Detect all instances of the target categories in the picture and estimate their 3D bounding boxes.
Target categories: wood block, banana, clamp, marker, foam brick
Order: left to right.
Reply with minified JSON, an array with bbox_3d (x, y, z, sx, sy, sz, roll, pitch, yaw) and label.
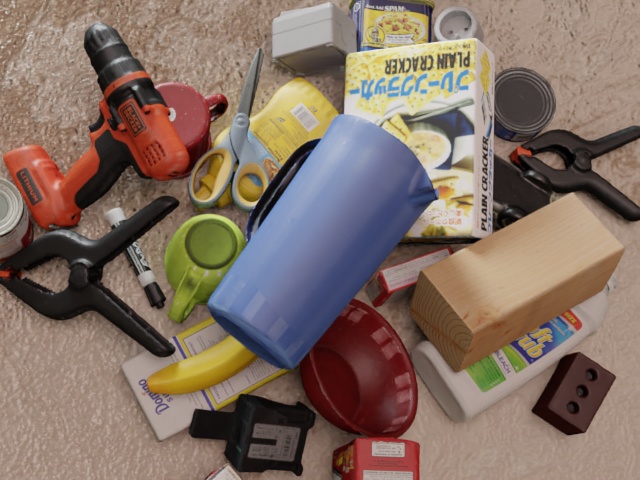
[{"bbox_3d":[-0.237,0.027,1.112,0.210,0.036,0.164,7,88,16],"label":"clamp"},{"bbox_3d":[-0.200,0.021,1.169,0.020,0.020,0.121,-26,80,-15],"label":"marker"},{"bbox_3d":[-0.090,0.102,1.109,0.070,0.037,0.197,38,73,18],"label":"banana"},{"bbox_3d":[0.209,0.044,1.141,0.205,0.090,0.091,-26,62,-21],"label":"wood block"},{"bbox_3d":[0.284,0.172,1.192,0.053,0.051,0.078,34,72,0],"label":"foam brick"},{"bbox_3d":[0.315,-0.081,1.275,0.171,0.039,0.120,-1,69,-6],"label":"clamp"}]

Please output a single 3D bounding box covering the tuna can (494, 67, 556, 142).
[{"bbox_3d":[0.238,-0.163,1.286,0.086,0.034,0.086,2,74,-9],"label":"tuna can"}]

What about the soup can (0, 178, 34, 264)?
[{"bbox_3d":[-0.338,-0.020,1.114,0.068,0.102,0.068,2,74,-9],"label":"soup can"}]

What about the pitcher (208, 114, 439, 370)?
[{"bbox_3d":[-0.007,0.001,1.067,0.145,0.149,0.242,38,77,-3],"label":"pitcher"}]

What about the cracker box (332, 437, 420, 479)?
[{"bbox_3d":[0.054,0.310,1.057,0.072,0.164,0.213,3,74,-7],"label":"cracker box"}]

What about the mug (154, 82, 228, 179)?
[{"bbox_3d":[-0.153,-0.129,1.186,0.117,0.081,0.093,-27,81,-16],"label":"mug"}]

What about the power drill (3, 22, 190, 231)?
[{"bbox_3d":[-0.245,-0.111,1.128,0.188,0.057,0.184,-34,78,22],"label":"power drill"}]

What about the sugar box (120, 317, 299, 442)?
[{"bbox_3d":[-0.114,0.134,1.140,0.176,0.048,0.093,-27,83,-12],"label":"sugar box"}]

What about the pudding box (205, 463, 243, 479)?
[{"bbox_3d":[-0.075,0.281,1.082,0.039,0.090,0.113,-43,86,-18],"label":"pudding box"}]

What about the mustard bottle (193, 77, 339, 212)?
[{"bbox_3d":[-0.066,-0.095,1.203,0.191,0.058,0.096,-39,83,-17],"label":"mustard bottle"}]

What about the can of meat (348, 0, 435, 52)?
[{"bbox_3d":[0.084,-0.242,1.271,0.102,0.057,0.084,5,75,-9],"label":"can of meat"}]

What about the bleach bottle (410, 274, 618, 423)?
[{"bbox_3d":[0.230,0.099,1.199,0.250,0.068,0.102,-31,80,-19],"label":"bleach bottle"}]

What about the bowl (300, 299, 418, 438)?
[{"bbox_3d":[0.031,0.144,1.133,0.161,0.055,0.162,28,45,-34],"label":"bowl"}]

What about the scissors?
[{"bbox_3d":[-0.073,-0.113,1.168,0.096,0.016,0.201,28,71,3],"label":"scissors"}]

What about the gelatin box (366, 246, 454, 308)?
[{"bbox_3d":[0.102,0.041,1.186,0.089,0.073,0.030,-20,78,-14],"label":"gelatin box"}]
